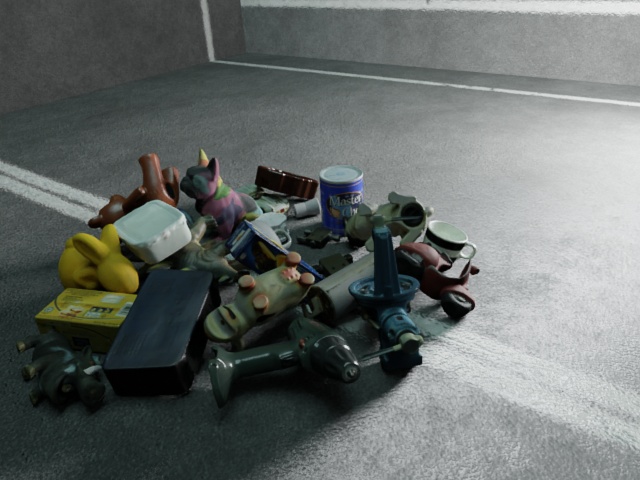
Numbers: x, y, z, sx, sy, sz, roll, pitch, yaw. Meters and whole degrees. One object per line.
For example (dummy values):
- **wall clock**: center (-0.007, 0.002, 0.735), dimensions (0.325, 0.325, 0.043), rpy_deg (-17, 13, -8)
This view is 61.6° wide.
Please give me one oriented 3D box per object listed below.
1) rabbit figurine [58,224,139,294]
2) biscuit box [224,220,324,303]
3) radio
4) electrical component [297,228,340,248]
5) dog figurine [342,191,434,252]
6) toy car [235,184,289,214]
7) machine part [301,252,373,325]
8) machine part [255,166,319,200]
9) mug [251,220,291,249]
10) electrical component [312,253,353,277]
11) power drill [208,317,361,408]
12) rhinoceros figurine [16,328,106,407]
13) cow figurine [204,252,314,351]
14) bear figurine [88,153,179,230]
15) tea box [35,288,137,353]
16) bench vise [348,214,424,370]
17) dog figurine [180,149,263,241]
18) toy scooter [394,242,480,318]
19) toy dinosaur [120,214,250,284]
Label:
- **rabbit figurine**: center (-0.417, 0.053, 1.045), dimensions (0.173, 0.162, 0.122), rpy_deg (13, 23, 35)
- **biscuit box**: center (-0.078, 0.044, 0.996), dimensions (0.063, 0.202, 0.059), rpy_deg (-51, 39, 3)
- **radio**: center (-0.256, 0.148, 0.906), dimensions (0.131, 0.073, 0.230), rpy_deg (-1, 39, 9)
- **electrical component**: center (-0.003, -0.004, 1.242), dimensions (0.094, 0.021, 0.063), rpy_deg (12, 33, 25)
- **dog figurine**: center (0.142, -0.040, 1.165), dimensions (0.172, 0.121, 0.190), rpy_deg (-2, 2, -4)
- **toy car**: center (-0.161, -0.104, 1.406), dimensions (0.073, 0.056, 0.202), rpy_deg (-26, 36, -34)
- **machine part**: center (0.060, 0.088, 1.014), dimensions (0.079, 0.079, 0.243), rpy_deg (23, 39, 39)
- **machine part**: center (-0.089, -0.149, 1.411), dimensions (0.179, 0.056, 0.179), rpy_deg (15, 7, -2)
- **mug**: center (-0.112, 0.016, 1.172), dimensions (0.109, 0.080, 0.107), rpy_deg (-12, 40, -28)
- **electrical component**: center (0.033, 0.061, 1.100), dimensions (0.102, 0.045, 0.078), rpy_deg (-23, 48, -29)
- **power drill**: center (-0.060, 0.180, 0.805), dimensions (0.207, 0.086, 0.232), rpy_deg (-19, 10, -7)
- **rhinoceros figurine**: center (-0.412, 0.209, 0.860), dimensions (0.112, 0.073, 0.191), rpy_deg (-15, 28, -42)
- **cow figurine**: center (-0.110, 0.112, 0.916), dimensions (0.195, 0.127, 0.085), rpy_deg (-28, 65, -29)
- **bear figurine**: center (-0.417, -0.089, 1.205), dimensions (0.196, 0.120, 0.132), rpy_deg (-20, 68, 16)
- **tea box**: center (-0.405, 0.145, 0.969), dimensions (0.170, 0.068, 0.098), rpy_deg (4, 29, 15)
- **bench vise**: center (0.109, 0.081, 0.876), dimensions (0.129, 0.240, 0.224), rpy_deg (-5, 13, 5)
- **dog figurine**: center (-0.226, -0.105, 1.252), dimensions (0.191, 0.219, 0.109), rpy_deg (-21, 37, -27)
- **toy scooter**: center (0.233, 0.059, 1.026), dimensions (0.184, 0.075, 0.135), rpy_deg (40, 49, 22)
- **toy dinosaur**: center (-0.295, 0.029, 1.135), dimensions (0.198, 0.104, 0.472), rpy_deg (-29, 28, -31)
